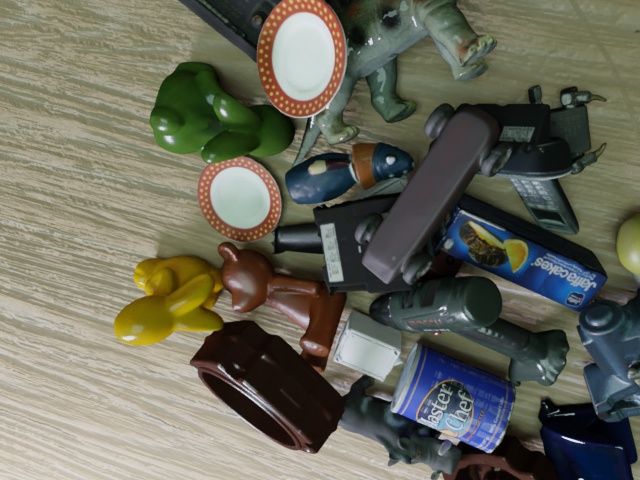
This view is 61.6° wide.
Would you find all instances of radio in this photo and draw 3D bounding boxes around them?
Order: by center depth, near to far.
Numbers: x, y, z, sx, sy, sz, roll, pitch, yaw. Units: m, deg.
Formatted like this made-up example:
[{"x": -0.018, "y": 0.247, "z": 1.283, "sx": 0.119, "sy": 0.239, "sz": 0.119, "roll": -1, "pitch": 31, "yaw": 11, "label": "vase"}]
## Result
[{"x": -0.103, "y": -0.320, "z": 0.635, "sx": 0.229, "sy": 0.073, "sz": 0.131, "roll": 39, "pitch": 117, "yaw": -1, "label": "radio"}]

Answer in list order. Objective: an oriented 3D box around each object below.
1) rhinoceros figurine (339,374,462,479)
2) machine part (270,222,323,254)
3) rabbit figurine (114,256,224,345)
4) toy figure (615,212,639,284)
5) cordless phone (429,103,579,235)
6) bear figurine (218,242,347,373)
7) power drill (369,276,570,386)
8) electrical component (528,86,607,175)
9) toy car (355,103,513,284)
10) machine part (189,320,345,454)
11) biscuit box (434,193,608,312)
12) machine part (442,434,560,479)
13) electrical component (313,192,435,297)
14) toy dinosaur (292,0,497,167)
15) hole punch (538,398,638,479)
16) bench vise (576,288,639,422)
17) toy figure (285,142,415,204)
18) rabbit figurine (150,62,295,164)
[{"x": 0.113, "y": 0.274, "z": 0.787, "sx": 0.190, "sy": 0.112, "sz": 0.073, "roll": 22, "pitch": 114, "yaw": 17, "label": "rhinoceros figurine"}, {"x": -0.002, "y": -0.002, "z": 0.753, "sx": 0.139, "sy": 0.039, "sz": 0.084, "roll": -5, "pitch": 118, "yaw": 17, "label": "machine part"}, {"x": -0.217, "y": 0.101, "z": 0.785, "sx": 0.163, "sy": 0.173, "sz": 0.121, "roll": -1, "pitch": 107, "yaw": 22, "label": "rabbit figurine"}, {"x": 0.431, "y": 0.001, "z": 0.597, "sx": 0.180, "sy": 0.082, "sz": 0.089, "roll": -10, "pitch": 96, "yaw": 25, "label": "toy figure"}, {"x": 0.225, "y": -0.069, "z": 0.630, "sx": 0.147, "sy": 0.088, "sz": 0.184, "roll": 15, "pitch": 160, "yaw": 45, "label": "cordless phone"}, {"x": -0.065, "y": 0.088, "z": 0.758, "sx": 0.196, "sy": 0.132, "sz": 0.120, "roll": 18, "pitch": 149, "yaw": 2, "label": "bear figurine"}, {"x": 0.190, "y": 0.111, "z": 0.690, "sx": 0.207, "sy": 0.086, "sz": 0.232, "roll": 31, "pitch": 159, "yaw": -6, "label": "power drill"}, {"x": 0.280, "y": -0.126, "z": 0.610, "sx": 0.078, "sy": 0.045, "sz": 0.102, "roll": -3, "pitch": 110, "yaw": 17, "label": "electrical component"}, {"x": 0.115, "y": -0.045, "z": 0.563, "sx": 0.089, "sy": 0.053, "sz": 0.202, "roll": 39, "pitch": 109, "yaw": 24, "label": "toy car"}, {"x": -0.080, "y": 0.212, "z": 0.776, "sx": 0.201, "sy": 0.087, "sz": 0.201, "roll": 46, "pitch": 153, "yaw": -15, "label": "machine part"}, {"x": 0.240, "y": 0.014, "z": 0.650, "sx": 0.203, "sy": 0.063, "sz": 0.059, "roll": 23, "pitch": 118, "yaw": -6, "label": "biscuit box"}, {"x": 0.269, "y": 0.360, "z": 0.777, "sx": 0.180, "sy": 0.056, "sz": 0.179, "roll": 19, "pitch": 126, "yaw": 29, "label": "machine part"}, {"x": 0.067, "y": 0.004, "z": 0.644, "sx": 0.134, "sy": 0.058, "sz": 0.114, "roll": -6, "pitch": 100, "yaw": 16, "label": "electrical component"}, {"x": 0.069, "y": -0.235, "z": 0.598, "sx": 0.405, "sy": 0.131, "sz": 0.192, "roll": -24, "pitch": 86, "yaw": 34, "label": "toy dinosaur"}, {"x": 0.367, "y": 0.292, "z": 0.730, "sx": 0.116, "sy": 0.092, "sz": 0.142, "roll": -15, "pitch": 110, "yaw": 26, "label": "hole punch"}, {"x": 0.427, "y": 0.134, "z": 0.629, "sx": 0.241, "sy": 0.129, "sz": 0.223, "roll": -29, "pitch": 107, "yaw": 27, "label": "bench vise"}, {"x": 0.035, "y": -0.083, "z": 0.643, "sx": 0.155, "sy": 0.064, "sz": 0.057, "roll": -15, "pitch": 94, "yaw": 16, "label": "toy figure"}, {"x": -0.115, "y": -0.154, "z": 0.678, "sx": 0.170, "sy": 0.159, "sz": 0.121, "roll": 10, "pitch": 105, "yaw": -4, "label": "rabbit figurine"}]
